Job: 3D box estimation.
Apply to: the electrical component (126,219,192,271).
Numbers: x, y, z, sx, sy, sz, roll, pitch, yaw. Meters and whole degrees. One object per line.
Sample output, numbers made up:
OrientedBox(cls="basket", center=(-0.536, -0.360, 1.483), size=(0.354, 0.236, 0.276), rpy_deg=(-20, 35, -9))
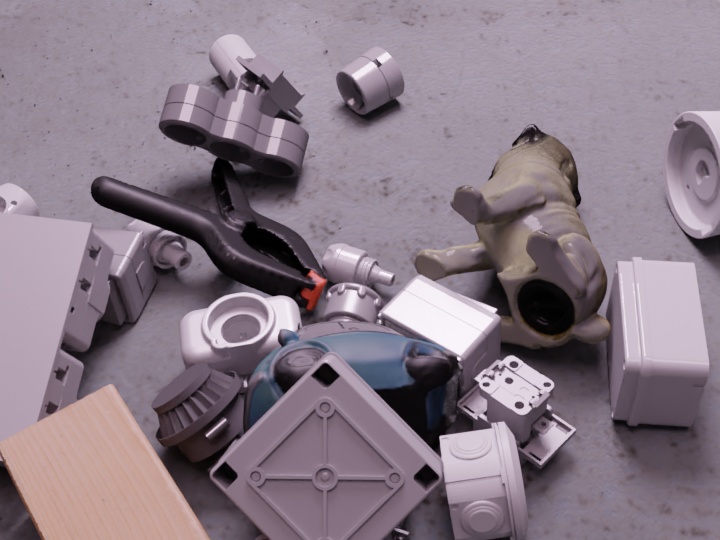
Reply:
OrientedBox(cls="electrical component", center=(-0.173, -0.022, 0.946), size=(0.043, 0.043, 0.062), rpy_deg=(-37, 54, -26))

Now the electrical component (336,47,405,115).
OrientedBox(cls="electrical component", center=(0.009, -0.188, 1.077), size=(0.047, 0.055, 0.055), rpy_deg=(-35, 53, -20))

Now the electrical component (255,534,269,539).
OrientedBox(cls="electrical component", center=(-0.058, 0.197, 0.713), size=(0.048, 0.062, 0.048), rpy_deg=(-3, 46, 3))

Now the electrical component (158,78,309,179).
OrientedBox(cls="electrical component", center=(-0.112, -0.143, 1.000), size=(0.138, 0.052, 0.073), rpy_deg=(19, 71, -20))

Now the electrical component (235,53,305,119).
OrientedBox(cls="electrical component", center=(-0.097, -0.169, 1.058), size=(0.063, 0.081, 0.042), rpy_deg=(-50, 55, -2))

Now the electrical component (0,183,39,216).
OrientedBox(cls="electrical component", center=(-0.319, -0.033, 0.971), size=(0.079, 0.044, 0.077), rpy_deg=(21, 52, 23))

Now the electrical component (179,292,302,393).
OrientedBox(cls="electrical component", center=(-0.092, 0.058, 0.850), size=(0.095, 0.059, 0.053), rpy_deg=(-10, 46, -3))

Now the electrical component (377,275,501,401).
OrientedBox(cls="electrical component", center=(0.059, 0.049, 0.841), size=(0.096, 0.061, 0.061), rpy_deg=(28, 55, 29))

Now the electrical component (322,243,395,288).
OrientedBox(cls="electrical component", center=(0.000, 0.000, 0.913), size=(0.061, 0.035, 0.035), rpy_deg=(18, 51, 18))

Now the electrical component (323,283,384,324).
OrientedBox(cls="electrical component", center=(-0.009, 0.045, 0.866), size=(0.048, 0.048, 0.062), rpy_deg=(7, 55, 13))

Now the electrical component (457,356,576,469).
OrientedBox(cls="electrical component", center=(0.113, 0.101, 0.785), size=(0.081, 0.063, 0.042), rpy_deg=(33, 59, 31))

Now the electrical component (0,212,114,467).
OrientedBox(cls="electrical component", center=(-0.267, 0.055, 0.829), size=(0.105, 0.060, 0.186), rpy_deg=(7, 72, 12))

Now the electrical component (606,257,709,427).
OrientedBox(cls="electrical component", center=(0.221, 0.054, 0.809), size=(0.057, 0.078, 0.113), rpy_deg=(3, 47, 5))

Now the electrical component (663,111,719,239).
OrientedBox(cls="electrical component", center=(0.310, -0.084, 0.913), size=(0.060, 0.108, 0.108), rpy_deg=(-8, 46, -10))

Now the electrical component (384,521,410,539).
OrientedBox(cls="electrical component", center=(0.007, 0.166, 0.748), size=(0.066, 0.048, 0.055), rpy_deg=(15, 58, 19))

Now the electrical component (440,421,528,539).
OrientedBox(cls="electrical component", center=(0.085, 0.146, 0.735), size=(0.051, 0.080, 0.080), rpy_deg=(-9, 46, 4))

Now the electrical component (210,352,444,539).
OrientedBox(cls="electrical component", center=(-0.020, 0.128, 0.689), size=(0.109, 0.056, 0.108), rpy_deg=(-45, 87, 2))

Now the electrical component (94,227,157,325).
OrientedBox(cls="electrical component", center=(-0.232, 0.004, 0.915), size=(0.096, 0.061, 0.061), rpy_deg=(7, 48, 13))

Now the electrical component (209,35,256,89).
OrientedBox(cls="electrical component", center=(-0.122, -0.205, 1.114), size=(0.043, 0.043, 0.081), rpy_deg=(-23, 49, -15))
